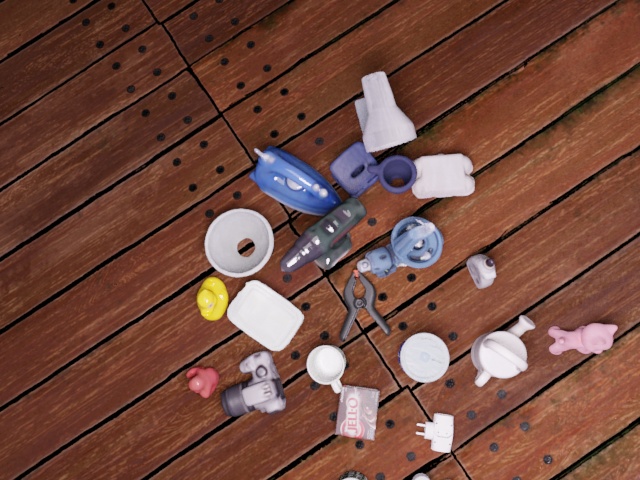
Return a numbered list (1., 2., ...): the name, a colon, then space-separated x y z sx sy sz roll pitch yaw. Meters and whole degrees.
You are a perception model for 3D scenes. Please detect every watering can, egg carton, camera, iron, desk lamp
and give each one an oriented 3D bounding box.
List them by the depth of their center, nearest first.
1. watering can: 0.391 0.239 1.228 0.100 0.194 0.173 16 81 8
2. camera: -0.161 0.339 1.308 0.137 0.101 0.143 -19 78 1
3. desk lamp: 0.143 -0.287 1.343 0.118 0.213 0.203 -16 78 2
4. iron: -0.048 -0.140 1.369 0.258 0.141 0.119 30 83 10
5. egg carton: 0.293 -0.153 1.377 0.150 0.069 0.107 -5 79 5

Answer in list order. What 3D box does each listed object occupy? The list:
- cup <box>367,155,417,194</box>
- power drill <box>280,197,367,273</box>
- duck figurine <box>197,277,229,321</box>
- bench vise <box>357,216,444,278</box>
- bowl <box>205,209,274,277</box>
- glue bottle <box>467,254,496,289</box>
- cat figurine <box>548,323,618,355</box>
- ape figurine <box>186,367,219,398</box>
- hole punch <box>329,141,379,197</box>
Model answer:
1. cup: 0.171 -0.149 1.374 0.117 0.095 0.092 11 80 8
2. power drill: 0.012 0.005 1.301 0.230 0.208 0.075 -44 78 -4
3. duck figurine: -0.264 0.137 1.364 0.077 0.086 0.104 0 79 6
4. bench vise: 0.190 0.026 1.275 0.207 0.220 0.121 -41 78 -3
5. bowl: -0.188 0.012 1.387 0.167 0.075 0.167 -1 79 5
6. glue bottle: 0.366 0.062 1.275 0.037 0.173 0.078 -21 78 1
7. cat figurine: 0.578 0.217 1.254 0.127 0.118 0.067 -5 78 5
8. ape figurine: -0.276 0.329 1.325 0.076 0.092 0.078 -21 78 1
9. hole punch: 0.090 -0.169 1.388 0.109 0.091 0.101 -42 78 -3
